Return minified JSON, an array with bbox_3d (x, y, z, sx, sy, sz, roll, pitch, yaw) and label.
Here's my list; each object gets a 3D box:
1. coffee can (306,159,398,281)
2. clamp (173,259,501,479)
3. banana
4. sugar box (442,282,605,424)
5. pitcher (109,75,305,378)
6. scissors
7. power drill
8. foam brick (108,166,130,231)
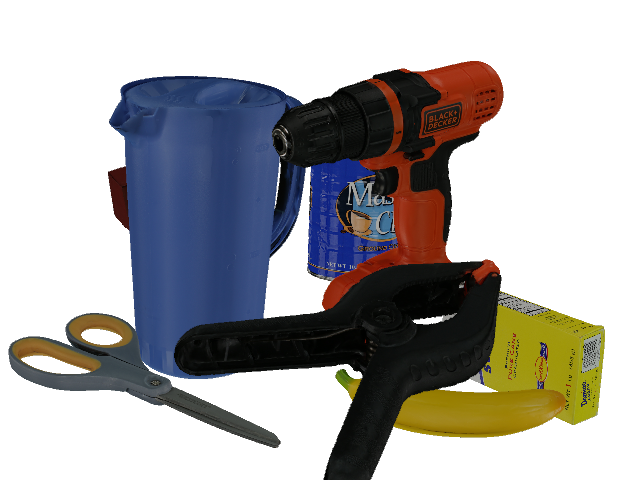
[{"bbox_3d":[0.039,-0.036,1.086,0.103,0.140,0.103,2,13,-1],"label":"coffee can"},{"bbox_3d":[0.031,0.057,0.505,0.171,0.039,0.120,-20,47,-26],"label":"clamp"},{"bbox_3d":[0.110,0.135,0.887,0.198,0.037,0.069,8,32,1],"label":"banana"},{"bbox_3d":[0.196,0.107,1.062,0.048,0.093,0.177,-12,20,-40],"label":"sugar box"},{"bbox_3d":[-0.092,-0.014,0.902,0.149,0.243,0.145,4,20,2],"label":"pitcher"},{"bbox_3d":[-0.109,0.088,0.716,0.202,0.016,0.096,11,27,12],"label":"scissors"},{"bbox_3d":[0.045,-0.028,0.755,0.184,0.188,0.057,-17,38,-30],"label":"power drill"},{"bbox_3d":[-0.172,-0.049,1.099,0.078,0.053,0.051,-18,30,-21],"label":"foam brick"}]
